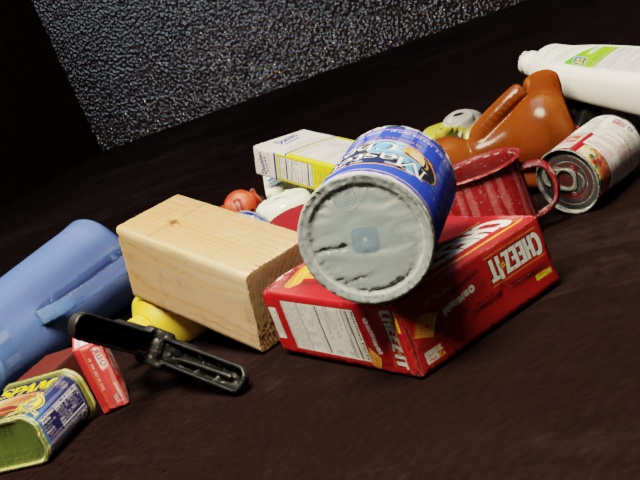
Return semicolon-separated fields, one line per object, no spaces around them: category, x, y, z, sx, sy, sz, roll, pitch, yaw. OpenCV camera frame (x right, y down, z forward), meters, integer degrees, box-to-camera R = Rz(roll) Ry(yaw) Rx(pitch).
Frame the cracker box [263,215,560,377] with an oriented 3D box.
cracker box;0.071;0.039;0.930;0.164;0.072;0.214;-31;16;-28

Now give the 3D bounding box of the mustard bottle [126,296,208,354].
mustard bottle;-0.151;0.071;1.190;0.096;0.058;0.191;15;35;33

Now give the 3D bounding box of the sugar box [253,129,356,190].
sugar box;0.007;-0.097;1.339;0.093;0.048;0.177;-23;25;-37

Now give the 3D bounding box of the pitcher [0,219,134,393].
pitcher;-0.342;0.082;1.328;0.145;0.149;0.242;29;42;17

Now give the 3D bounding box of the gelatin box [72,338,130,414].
gelatin box;-0.220;0.125;1.068;0.030;0.073;0.089;-25;14;-9

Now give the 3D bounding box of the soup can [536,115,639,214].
soup can;0.270;-0.077;1.063;0.069;0.068;0.102;-8;19;47

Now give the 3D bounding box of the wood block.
wood block;-0.104;0.028;1.090;0.206;0.090;0.090;18;39;42

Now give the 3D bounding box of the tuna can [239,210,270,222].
tuna can;-0.086;0.010;1.268;0.086;0.086;0.033;-11;19;40

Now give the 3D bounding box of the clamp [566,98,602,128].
clamp;0.308;-0.156;1.298;0.120;0.039;0.171;-58;14;9

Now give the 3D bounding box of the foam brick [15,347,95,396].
foam brick;-0.269;0.150;1.098;0.051;0.053;0.078;-17;15;21

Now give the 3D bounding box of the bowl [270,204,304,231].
bowl;-0.008;0.001;1.166;0.162;0.055;0.162;-13;25;6

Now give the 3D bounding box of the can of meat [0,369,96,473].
can of meat;-0.279;0.175;1.015;0.102;0.057;0.083;-17;17;25

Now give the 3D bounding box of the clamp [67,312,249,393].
clamp;-0.147;0.106;1.015;0.164;0.036;0.210;21;-6;-2

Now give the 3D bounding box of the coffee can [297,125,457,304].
coffee can;0.049;-0.024;0.840;0.103;0.103;0.140;-18;15;20

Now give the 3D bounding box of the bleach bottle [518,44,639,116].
bleach bottle;0.341;-0.189;1.220;0.102;0.068;0.251;-32;35;-32

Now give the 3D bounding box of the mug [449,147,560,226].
mug;0.176;-0.039;1.037;0.117;0.081;0.093;-19;14;17

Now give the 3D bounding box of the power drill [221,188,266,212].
power drill;-0.158;-0.012;1.487;0.187;0.057;0.184;-27;-6;4
